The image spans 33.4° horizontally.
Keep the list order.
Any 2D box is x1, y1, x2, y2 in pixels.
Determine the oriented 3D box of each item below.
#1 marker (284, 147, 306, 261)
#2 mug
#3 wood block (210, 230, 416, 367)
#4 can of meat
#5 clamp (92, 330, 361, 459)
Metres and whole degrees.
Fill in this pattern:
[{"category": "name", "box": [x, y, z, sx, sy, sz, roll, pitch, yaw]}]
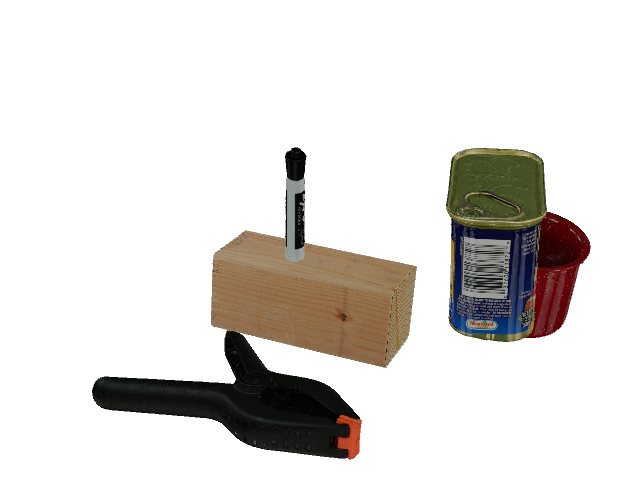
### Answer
[{"category": "marker", "box": [-0.023, -0.033, 0.985, 0.020, 0.121, 0.020, 1, 38, -1]}, {"category": "mug", "box": [0.181, 0.024, 0.939, 0.093, 0.081, 0.117, 5, 35, 1]}, {"category": "wood block", "box": [-0.009, 0.062, 1.179, 0.206, 0.091, 0.090, 12, 23, 18]}, {"category": "can of meat", "box": [0.107, 0.002, 0.658, 0.057, 0.084, 0.102, 3, 28, 8]}, {"category": "clamp", "box": [-0.051, 0.121, 0.847, 0.210, 0.036, 0.164, 12, 19, 29]}]
